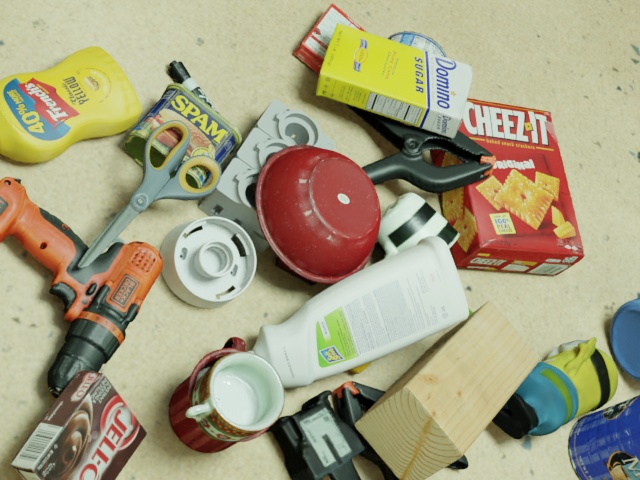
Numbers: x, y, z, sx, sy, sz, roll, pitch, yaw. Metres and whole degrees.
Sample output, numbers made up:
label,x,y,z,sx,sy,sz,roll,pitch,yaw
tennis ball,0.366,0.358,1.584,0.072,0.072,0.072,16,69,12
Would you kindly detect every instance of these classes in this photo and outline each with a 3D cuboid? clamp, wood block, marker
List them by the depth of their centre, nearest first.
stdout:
label,x,y,z,sx,sy,sz,roll,pitch,yaw
wood block,0.141,0.162,1.145,0.090,0.091,0.205,50,40,4
clamp,0.086,0.217,1.152,0.120,0.039,0.171,-28,83,-46
marker,-0.134,-0.156,1.223,0.020,0.020,0.121,-33,85,-36
clamp,0.104,-0.113,1.283,0.210,0.036,0.164,4,61,0

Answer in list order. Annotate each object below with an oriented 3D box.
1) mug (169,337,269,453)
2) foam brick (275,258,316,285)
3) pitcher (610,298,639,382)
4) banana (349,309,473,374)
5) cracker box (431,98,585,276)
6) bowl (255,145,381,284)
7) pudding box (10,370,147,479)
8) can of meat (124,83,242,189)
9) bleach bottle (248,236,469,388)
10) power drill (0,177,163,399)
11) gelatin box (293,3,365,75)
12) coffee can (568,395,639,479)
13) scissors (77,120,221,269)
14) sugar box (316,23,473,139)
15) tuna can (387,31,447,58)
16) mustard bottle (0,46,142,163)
label,x,y,z,sx,sy,sz,roll,pitch,yaw
mug,-0.098,0.152,1.056,0.093,0.082,0.117,18,60,-20
foam brick,-0.008,0.001,1.196,0.053,0.051,0.078,29,57,-14
pitcher,0.497,0.121,1.374,0.242,0.145,0.149,-10,60,-28
banana,0.099,0.088,1.221,0.197,0.037,0.069,-21,78,-34
cracker box,0.233,-0.068,1.347,0.164,0.072,0.214,5,64,-27
bowl,0.011,-0.037,1.150,0.161,0.055,0.162,14,64,-31
pudding box,-0.218,0.189,0.975,0.113,0.039,0.090,-55,134,-33
can of meat,-0.152,-0.107,1.168,0.102,0.058,0.083,39,57,-7
bleach bottle,0.028,0.084,1.135,0.250,0.068,0.102,-20,95,-13
power drill,-0.266,0.041,1.037,0.187,0.057,0.184,35,54,-12
gelatin box,0.018,-0.242,1.340,0.073,0.030,0.089,38,56,-9
coffee can,0.372,0.234,1.234,0.102,0.141,0.103,12,62,-23
scissors,-0.165,-0.034,1.086,0.096,0.016,0.201,29,59,-17
sugar box,0.090,-0.192,1.277,0.176,0.048,0.093,16,55,1
tuna can,0.115,-0.221,1.347,0.086,0.086,0.033,31,58,-12
mustard bottle,-0.287,-0.132,1.105,0.191,0.058,0.096,-29,81,-35
